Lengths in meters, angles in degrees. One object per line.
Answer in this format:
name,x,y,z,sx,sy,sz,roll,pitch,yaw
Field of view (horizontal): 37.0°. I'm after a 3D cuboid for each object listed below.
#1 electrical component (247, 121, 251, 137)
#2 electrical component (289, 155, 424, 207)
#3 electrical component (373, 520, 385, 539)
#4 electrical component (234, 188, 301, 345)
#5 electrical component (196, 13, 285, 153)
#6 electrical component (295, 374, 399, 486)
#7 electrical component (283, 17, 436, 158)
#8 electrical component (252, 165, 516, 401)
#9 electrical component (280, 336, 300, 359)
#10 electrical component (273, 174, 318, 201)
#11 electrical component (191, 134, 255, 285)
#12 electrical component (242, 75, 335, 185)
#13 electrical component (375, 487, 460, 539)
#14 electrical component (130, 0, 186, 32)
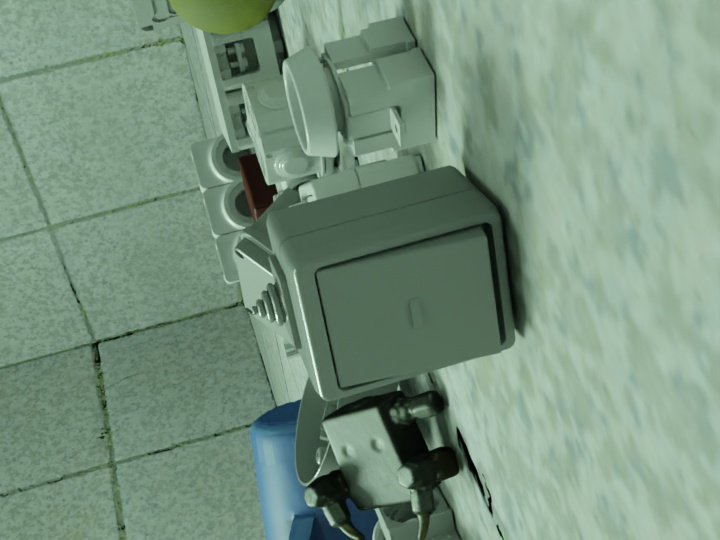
electrical component,-0.062,-0.123,0.830,0.062,0.048,0.048,119,136,-68
electrical component,0.006,-0.003,0.529,0.062,0.061,0.096,-165,60,-81
electrical component,0.031,0.197,0.797,0.065,0.044,0.044,93,161,-80
electrical component,-0.040,0.006,0.750,0.078,0.057,0.113,35,159,15
electrical component,-0.099,-0.186,0.902,0.089,0.062,0.150,-124,20,-66
electrical component,-0.010,0.099,0.715,0.099,0.064,0.099,-164,90,-89
electrical component,-0.001,-0.076,0.462,0.048,0.055,0.066,84,168,-48
electrical component,0.007,0.007,0.415,0.061,0.096,0.061,-122,19,-61
electrical component,-0.054,0.029,1.009,0.050,0.056,0.089,90,163,-61
electrical component,-0.045,-0.059,0.824,0.077,0.044,0.079,144,110,-81
electrical component,-0.117,-0.069,1.138,0.062,0.089,0.150,159,96,-82
electrical component,-0.050,-0.102,0.763,0.080,0.051,0.080,165,90,-82
electrical component,0.038,0.174,0.700,0.081,0.042,0.063,-121,16,-64
electrical component,-0.120,-0.228,0.788,0.078,0.113,0.057,111,140,-76
